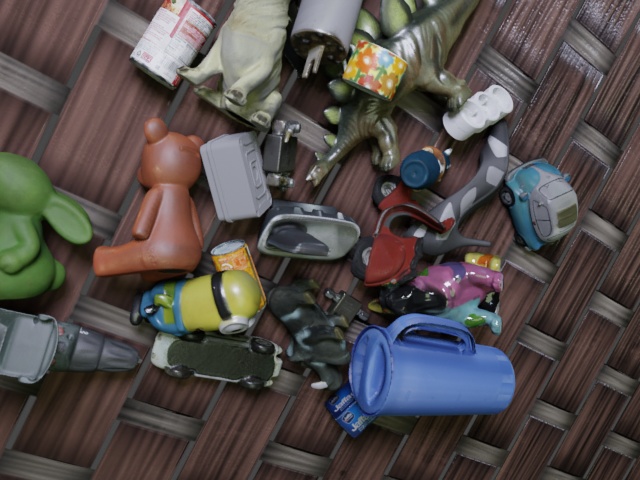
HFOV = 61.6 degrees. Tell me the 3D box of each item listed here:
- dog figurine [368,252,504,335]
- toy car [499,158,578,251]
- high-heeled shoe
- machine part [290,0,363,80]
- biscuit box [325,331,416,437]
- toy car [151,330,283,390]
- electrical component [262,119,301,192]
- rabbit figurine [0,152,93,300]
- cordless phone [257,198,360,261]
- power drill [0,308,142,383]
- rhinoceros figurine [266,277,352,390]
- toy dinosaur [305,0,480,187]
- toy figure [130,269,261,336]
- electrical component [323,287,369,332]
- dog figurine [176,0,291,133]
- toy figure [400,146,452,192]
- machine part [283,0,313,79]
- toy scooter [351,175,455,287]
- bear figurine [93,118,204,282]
[{"bbox_3d":[0.191,0.079,0.896,0.219,0.191,0.108,5,108,14],"label":"dog figurine"},{"bbox_3d":[0.389,-0.055,0.928,0.109,0.103,0.161,-22,107,-13],"label":"toy car"},{"bbox_3d":[0.228,-0.091,0.895,0.145,0.086,0.248,10,81,9],"label":"high-heeled shoe"},{"bbox_3d":[0.019,-0.318,0.691,0.079,0.079,0.243,21,77,-23],"label":"machine part"},{"bbox_3d":[0.105,0.242,0.920,0.202,0.063,0.059,-43,111,-6],"label":"biscuit box"},{"bbox_3d":[-0.152,0.176,0.816,0.201,0.056,0.073,16,91,-24],"label":"toy car"},{"bbox_3d":[-0.051,-0.118,0.762,0.045,0.078,0.102,12,96,20],"label":"electrical component"},{"bbox_3d":[-0.363,-0.017,0.655,0.159,0.121,0.170,7,104,-28],"label":"rabbit figurine"},{"bbox_3d":[-0.001,-0.002,0.756,0.146,0.184,0.088,7,97,-21],"label":"cordless phone"},{"bbox_3d":[-0.340,0.126,0.660,0.232,0.207,0.086,15,82,-12],"label":"power drill"},{"bbox_3d":[-0.013,0.150,0.837,0.112,0.073,0.190,-27,105,12],"label":"rhinoceros figurine"},{"bbox_3d":[0.130,-0.265,0.780,0.471,0.105,0.198,-47,112,-4],"label":"toy dinosaur"},{"bbox_3d":[-0.171,0.087,0.744,0.180,0.082,0.089,0,114,12],"label":"toy figure"},{"bbox_3d":[0.035,0.119,0.886,0.094,0.021,0.063,33,91,-23],"label":"electrical component"},{"bbox_3d":[-0.075,-0.252,0.698,0.121,0.172,0.190,29,87,5],"label":"dog figurine"},{"bbox_3d":[0.166,-0.114,0.829,0.058,0.154,0.064,49,118,6],"label":"toy figure"},{"bbox_3d":[-0.045,-0.294,0.747,0.084,0.039,0.138,-34,111,-14],"label":"machine part"},{"bbox_3d":[0.130,-0.005,0.831,0.135,0.075,0.184,17,82,6],"label":"toy scooter"},{"bbox_3d":[-0.219,-0.050,0.716,0.132,0.120,0.195,-12,80,25],"label":"bear figurine"}]
